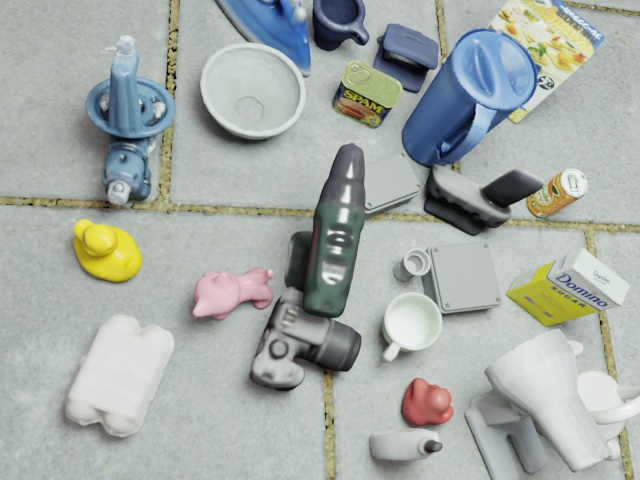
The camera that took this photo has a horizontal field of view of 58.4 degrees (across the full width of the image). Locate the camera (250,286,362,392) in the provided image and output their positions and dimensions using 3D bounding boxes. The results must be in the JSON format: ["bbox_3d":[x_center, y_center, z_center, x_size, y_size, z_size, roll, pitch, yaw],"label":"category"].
[{"bbox_3d":[-0.015,0.152,0.818,0.137,0.100,0.143,23,69,-6],"label":"camera"}]

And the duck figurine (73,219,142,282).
[{"bbox_3d":[-0.299,0.010,0.799,0.104,0.086,0.077,37,68,-1],"label":"duck figurine"}]

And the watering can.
[{"bbox_3d":[0.393,0.238,0.843,0.173,0.194,0.101,46,69,3],"label":"watering can"}]

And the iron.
[{"bbox_3d":[-0.080,-0.410,0.953,0.119,0.141,0.258,-35,84,-21],"label":"iron"}]

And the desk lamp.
[{"bbox_3d":[0.301,0.241,0.809,0.118,0.213,0.203,-18,78,-18],"label":"desk lamp"}]

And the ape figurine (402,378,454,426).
[{"bbox_3d":[0.164,0.238,0.841,0.076,0.092,0.078,-22,80,-19],"label":"ape figurine"}]

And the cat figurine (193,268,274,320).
[{"bbox_3d":[-0.123,0.069,0.807,0.128,0.117,0.067,-18,78,-18],"label":"cat figurine"}]

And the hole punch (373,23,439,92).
[{"bbox_3d":[0.155,-0.337,1.016,0.109,0.091,0.101,20,70,-7],"label":"hole punch"}]

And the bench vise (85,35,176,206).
[{"bbox_3d":[-0.254,-0.161,0.791,0.122,0.219,0.207,-11,76,-17],"label":"bench vise"}]

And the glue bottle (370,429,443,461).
[{"bbox_3d":[0.127,0.277,0.776,0.078,0.173,0.037,-6,75,-15],"label":"glue bottle"}]

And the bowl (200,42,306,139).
[{"bbox_3d":[-0.110,-0.228,0.925,0.168,0.074,0.167,4,72,-13],"label":"bowl"}]

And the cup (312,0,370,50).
[{"bbox_3d":[0.034,-0.366,0.993,0.118,0.095,0.092,46,69,3],"label":"cup"}]

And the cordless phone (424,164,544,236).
[{"bbox_3d":[0.259,-0.090,0.915,0.147,0.185,0.094,23,69,-6],"label":"cordless phone"}]

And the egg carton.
[{"bbox_3d":[-0.266,0.178,0.764,0.107,0.069,0.150,21,70,-7],"label":"egg carton"}]

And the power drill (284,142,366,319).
[{"bbox_3d":[0.007,0.003,0.812,0.076,0.208,0.230,10,71,-10],"label":"power drill"}]
